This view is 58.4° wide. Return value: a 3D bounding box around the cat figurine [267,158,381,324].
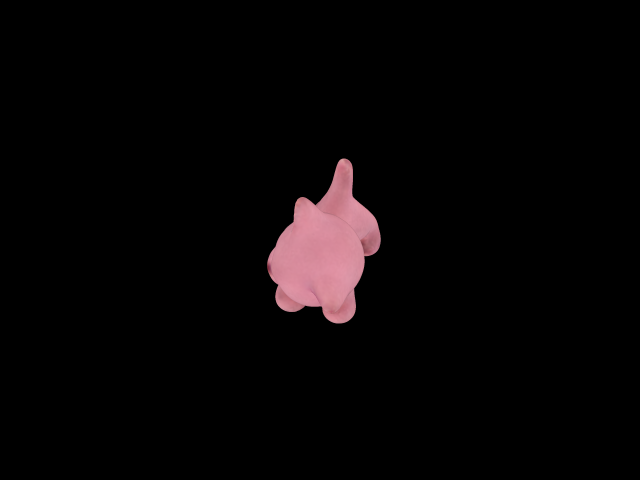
[{"bbox_3d":[0.004,0.001,0.400,0.067,0.118,0.128,14,58,9],"label":"cat figurine"}]
